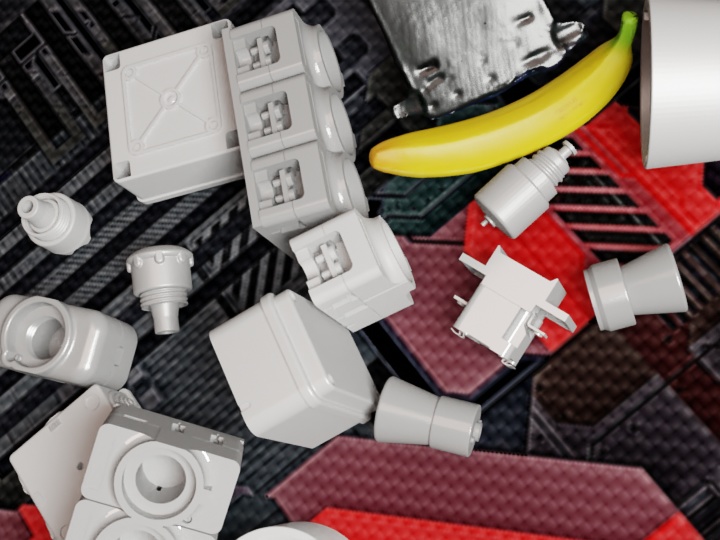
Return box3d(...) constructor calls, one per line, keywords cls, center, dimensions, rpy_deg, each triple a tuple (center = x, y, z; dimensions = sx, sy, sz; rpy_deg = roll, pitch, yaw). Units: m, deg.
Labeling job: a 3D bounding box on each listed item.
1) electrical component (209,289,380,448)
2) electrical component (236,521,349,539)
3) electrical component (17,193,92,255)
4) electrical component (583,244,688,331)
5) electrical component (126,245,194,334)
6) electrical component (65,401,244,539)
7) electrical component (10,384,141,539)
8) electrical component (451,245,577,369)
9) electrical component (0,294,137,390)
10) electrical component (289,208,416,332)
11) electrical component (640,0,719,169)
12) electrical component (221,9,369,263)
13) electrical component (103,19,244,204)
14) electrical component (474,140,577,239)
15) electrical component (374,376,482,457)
box3d(cls="electrical component", center=(-0.038, 0.065, 0.695), dimensions=(0.057, 0.113, 0.078), rpy_deg=(-30, 69, 10))
box3d(cls="electrical component", center=(-0.048, 0.214, 0.685), dimensions=(0.108, 0.060, 0.108), rpy_deg=(-5, 74, 16))
box3d(cls="electrical component", center=(-0.233, -0.038, 0.811), dimensions=(0.043, 0.062, 0.043), rpy_deg=(-5, 74, 16))
box3d(cls="electrical component", center=(0.174, 0.012, 0.681), dimensions=(0.055, 0.045, 0.045), rpy_deg=(-16, 71, 13))
box3d(cls="electrical component", center=(-0.143, 0.015, 0.779), dimensions=(0.048, 0.048, 0.062), rpy_deg=(-10, 79, 14))
box3d(cls="electrical component", center=(-0.139, 0.173, 0.688), dimensions=(0.089, 0.061, 0.150), rpy_deg=(18, 96, -5))
box3d(cls="electrical component", center=(-0.185, 0.140, 0.754), dimensions=(0.100, 0.048, 0.099), rpy_deg=(-40, 68, 3))
box3d(cls="electrical component", center=(0.097, 0.026, 0.703), dimensions=(0.081, 0.042, 0.063), rpy_deg=(32, 89, 23))
box3d(cls="electrical component", center=(-0.220, 0.053, 0.783), dimensions=(0.095, 0.059, 0.053), rpy_deg=(10, 78, 19))
box3d(cls="electrical component", center=(0.000, 0.000, 0.713), dimensions=(0.056, 0.089, 0.050), rpy_deg=(-26, 69, 9))
box3d(cls="electrical component", center=(0.210, -0.118, 0.675), dimensions=(0.060, 0.108, 0.108), rpy_deg=(0, 75, 11))
box3d(cls="electrical component", center=(-0.041, -0.093, 0.752), dimensions=(0.062, 0.089, 0.150), rpy_deg=(-15, 71, 13))
box3d(cls="electrical component", center=(-0.129, -0.117, 0.804), dimensions=(0.109, 0.056, 0.108), rpy_deg=(-14, 72, 13))
box3d(cls="electrical component", center=(0.113, -0.056, 0.721), dimensions=(0.078, 0.040, 0.040), rpy_deg=(-43, 68, 2))
box3d(cls="electrical component", center=(0.046, 0.098, 0.699), dimensions=(0.065, 0.044, 0.044), rpy_deg=(12, 79, 15))
